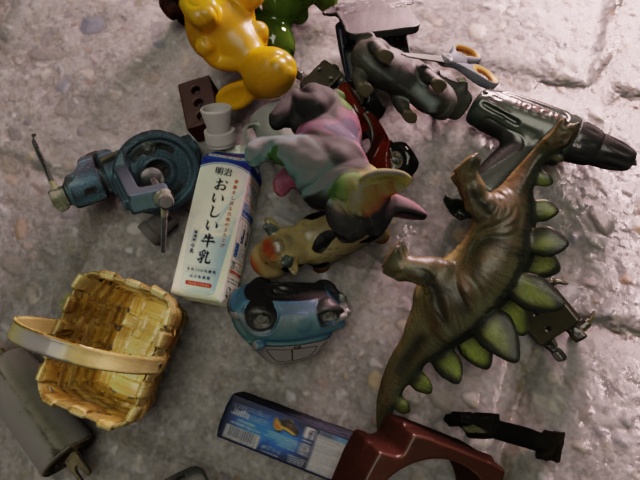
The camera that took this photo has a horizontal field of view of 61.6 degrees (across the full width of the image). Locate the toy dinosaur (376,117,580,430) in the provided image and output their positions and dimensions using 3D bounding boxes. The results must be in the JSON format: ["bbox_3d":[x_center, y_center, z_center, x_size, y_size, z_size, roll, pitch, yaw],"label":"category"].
[{"bbox_3d":[0.172,0.064,0.662,0.199,0.105,0.471,37,106,12],"label":"toy dinosaur"}]

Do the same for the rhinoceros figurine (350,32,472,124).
[{"bbox_3d":[0.127,-0.217,0.748,0.190,0.112,0.073,20,122,-19],"label":"rhinoceros figurine"}]

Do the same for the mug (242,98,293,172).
[{"bbox_3d":[-0.052,-0.140,0.775,0.109,0.081,0.107,-20,80,-39],"label":"mug"}]

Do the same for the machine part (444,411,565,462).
[{"bbox_3d":[0.231,0.240,0.673,0.139,0.084,0.039,17,64,0],"label":"machine part"}]

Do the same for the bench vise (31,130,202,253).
[{"bbox_3d":[-0.258,-0.081,0.734,0.224,0.241,0.128,-12,116,-23],"label":"bench vise"}]

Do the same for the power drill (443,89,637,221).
[{"bbox_3d":[0.286,-0.094,0.736,0.232,0.086,0.207,33,88,11],"label":"power drill"}]

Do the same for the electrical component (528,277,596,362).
[{"bbox_3d":[0.310,0.098,0.710,0.102,0.045,0.078,48,115,16],"label":"electrical component"}]

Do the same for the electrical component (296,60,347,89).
[{"bbox_3d":[0.004,-0.245,0.830,0.094,0.021,0.063,41,85,14],"label":"electrical component"}]

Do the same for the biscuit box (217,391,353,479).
[{"bbox_3d":[-0.028,0.259,0.701,0.203,0.062,0.059,18,81,11],"label":"biscuit box"}]

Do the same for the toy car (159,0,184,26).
[{"bbox_3d":[-0.162,-0.411,0.852,0.202,0.089,0.053,-30,74,-2],"label":"toy car"}]

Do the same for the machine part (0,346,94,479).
[{"bbox_3d":[-0.394,0.234,0.742,0.079,0.079,0.243,-44,77,-4],"label":"machine part"}]

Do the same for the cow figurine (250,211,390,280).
[{"bbox_3d":[-0.001,-0.002,0.723,0.195,0.127,0.085,-25,73,-1],"label":"cow figurine"}]

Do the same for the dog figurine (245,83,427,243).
[{"bbox_3d":[0.034,-0.094,0.649,0.219,0.108,0.191,21,68,33],"label":"dog figurine"}]

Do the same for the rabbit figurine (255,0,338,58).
[{"bbox_3d":[-0.070,-0.350,0.818,0.159,0.121,0.170,19,95,14],"label":"rabbit figurine"}]

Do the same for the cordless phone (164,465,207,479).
[{"bbox_3d":[-0.139,0.371,0.644,0.184,0.146,0.088,35,91,16],"label":"cordless phone"}]

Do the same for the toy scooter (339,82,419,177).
[{"bbox_3d":[0.048,-0.136,0.774,0.135,0.075,0.184,-34,66,21],"label":"toy scooter"}]

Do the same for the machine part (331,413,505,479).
[{"bbox_3d":[0.107,0.321,0.624,0.201,0.087,0.201,25,85,-16],"label":"machine part"}]

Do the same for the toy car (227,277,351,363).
[{"bbox_3d":[-0.043,0.111,0.722,0.162,0.109,0.102,1,109,-7],"label":"toy car"}]

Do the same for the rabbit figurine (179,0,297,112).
[{"bbox_3d":[-0.108,-0.254,0.752,0.173,0.162,0.122,41,50,14],"label":"rabbit figurine"}]

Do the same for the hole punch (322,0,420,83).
[{"bbox_3d":[0.083,-0.300,0.806,0.142,0.092,0.116,-10,49,-2],"label":"hole punch"}]
